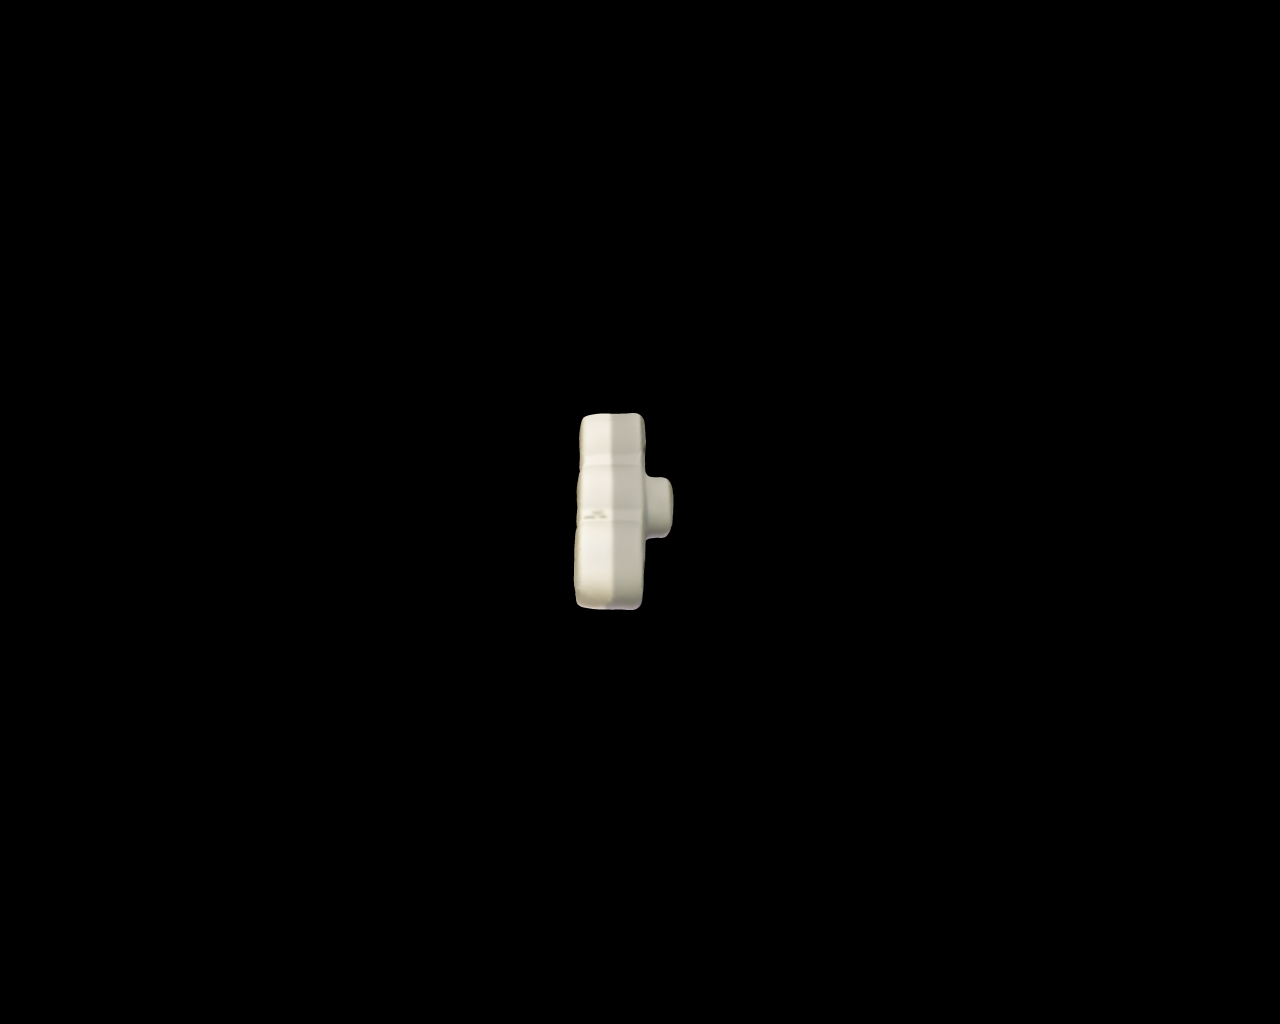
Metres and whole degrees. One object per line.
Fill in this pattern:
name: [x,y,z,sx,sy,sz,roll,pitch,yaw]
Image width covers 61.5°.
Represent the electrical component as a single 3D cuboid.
electrical component: [0.001,-0.003,0.650,0.074,0.138,0.052,0,-39,0]
